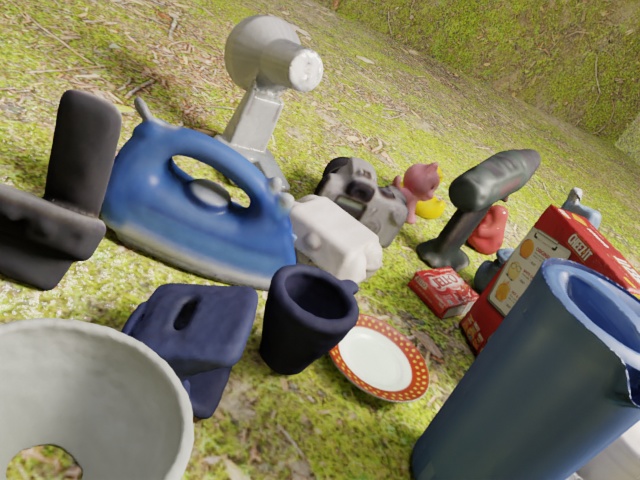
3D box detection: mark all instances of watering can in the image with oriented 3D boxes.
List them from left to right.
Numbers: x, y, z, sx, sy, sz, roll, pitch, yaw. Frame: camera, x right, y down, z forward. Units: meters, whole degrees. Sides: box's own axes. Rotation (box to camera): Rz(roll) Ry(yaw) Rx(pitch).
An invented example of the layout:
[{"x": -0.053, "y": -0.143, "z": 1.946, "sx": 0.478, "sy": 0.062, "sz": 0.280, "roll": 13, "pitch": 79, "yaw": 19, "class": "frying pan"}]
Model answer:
[{"x": 0.307, "y": 0.202, "z": 0.567, "sx": 0.173, "sy": 0.194, "sz": 0.100, "roll": 10, "pitch": 34, "yaw": -31, "class": "watering can"}]

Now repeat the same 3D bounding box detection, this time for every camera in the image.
[{"x": 0.060, "y": -0.078, "z": 0.890, "sx": 0.143, "sy": 0.100, "sz": 0.136, "roll": 20, "pitch": 30, "yaw": -17, "class": "camera"}]

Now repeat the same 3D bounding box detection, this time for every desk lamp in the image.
[{"x": -0.078, "y": -0.212, "z": 0.865, "sx": 0.118, "sy": 0.213, "sz": 0.202, "roll": 7, "pitch": 36, "yaw": -35, "class": "desk lamp"}]

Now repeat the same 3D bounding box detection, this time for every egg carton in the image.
[{"x": 0.007, "y": 0.003, "z": 0.747, "sx": 0.150, "sy": 0.069, "sz": 0.107, "roll": 38, "pitch": 30, "yaw": 16, "class": "egg carton"}]

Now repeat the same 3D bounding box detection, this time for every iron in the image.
[{"x": -0.117, "y": -0.047, "z": 0.641, "sx": 0.258, "sy": 0.141, "sz": 0.118, "roll": 25, "pitch": 29, "yaw": -8, "class": "iron"}]

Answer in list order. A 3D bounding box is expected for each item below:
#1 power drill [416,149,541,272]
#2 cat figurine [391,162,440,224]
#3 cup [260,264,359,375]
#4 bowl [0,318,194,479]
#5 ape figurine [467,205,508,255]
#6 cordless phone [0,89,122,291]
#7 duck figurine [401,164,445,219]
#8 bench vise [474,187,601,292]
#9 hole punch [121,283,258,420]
[{"x": 0.249, "y": -0.051, "z": 0.904, "sx": 0.075, "sy": 0.208, "sz": 0.230, "roll": 41, "pitch": 31, "yaw": 22, "class": "power drill"}, {"x": 0.155, "y": -0.091, "z": 0.978, "sx": 0.128, "sy": 0.117, "sz": 0.067, "roll": -7, "pitch": 45, "yaw": -47, "class": "cat figurine"}, {"x": -0.013, "y": 0.083, "z": 0.574, "sx": 0.091, "sy": 0.095, "sz": 0.118, "roll": 42, "pitch": 31, "yaw": 22, "class": "cup"}, {"x": -0.172, "y": 0.134, "z": 0.372, "sx": 0.168, "sy": 0.074, "sz": 0.167, "roll": 22, "pitch": 29, "yaw": -13, "class": "bowl"}, {"x": 0.305, "y": -0.025, "z": 1.035, "sx": 0.076, "sy": 0.092, "sz": 0.078, "roll": 43, "pitch": 32, "yaw": 24, "class": "ape figurine"}, {"x": -0.252, "y": -0.062, "z": 0.498, "sx": 0.148, "sy": 0.185, "sz": 0.094, "roll": 19, "pitch": 30, "yaw": -17, "class": "cordless phone"}, {"x": 0.197, "y": -0.097, "z": 1.060, "sx": 0.078, "sy": 0.086, "sz": 0.104, "roll": -9, "pitch": 46, "yaw": -48, "class": "duck figurine"}, {"x": 0.354, "y": 0.049, "z": 0.827, "sx": 0.207, "sy": 0.219, "sz": 0.122, "roll": 39, "pitch": 30, "yaw": 18, "class": "bench vise"}, {"x": -0.114, "y": 0.082, "z": 0.490, "sx": 0.101, "sy": 0.091, "sz": 0.108, "roll": 24, "pitch": 29, "yaw": -9, "class": "hole punch"}]
